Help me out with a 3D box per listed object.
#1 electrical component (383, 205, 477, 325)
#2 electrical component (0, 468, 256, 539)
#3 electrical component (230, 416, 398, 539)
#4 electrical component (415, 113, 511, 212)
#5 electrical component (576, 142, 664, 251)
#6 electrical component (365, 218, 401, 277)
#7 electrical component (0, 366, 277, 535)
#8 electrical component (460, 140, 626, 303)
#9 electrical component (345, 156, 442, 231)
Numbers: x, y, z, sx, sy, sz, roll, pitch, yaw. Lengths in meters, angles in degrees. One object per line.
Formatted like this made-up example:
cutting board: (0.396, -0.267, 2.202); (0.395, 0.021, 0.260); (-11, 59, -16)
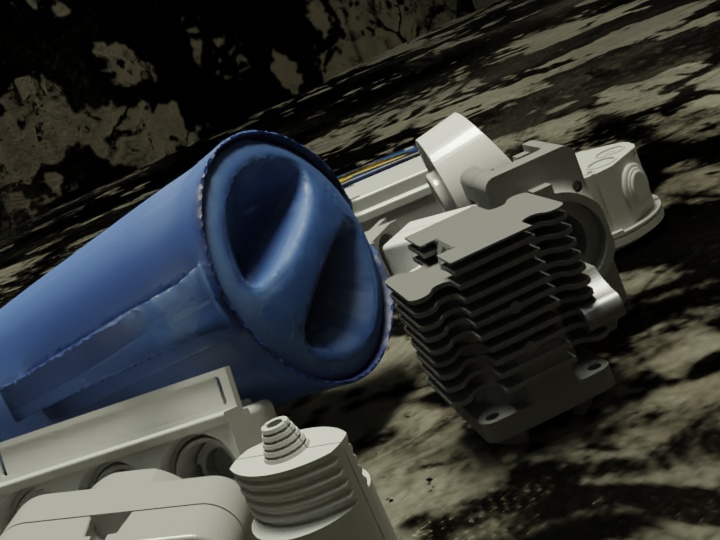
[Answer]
electrical component: (0.043, 0.012, 0.588); (0.047, 0.065, 0.077); (-14, 16, 33)
electrical component: (-0.087, 0.113, 0.405); (0.095, 0.053, 0.059); (-7, 15, 4)
electrical component: (-0.013, 0.086, 0.361); (0.043, 0.081, 0.043); (-22, 14, 6)
electrical component: (0.083, -0.062, 0.748); (0.064, 0.099, 0.099); (-29, 13, 2)
electrical component: (0.141, -0.041, 0.659); (0.080, 0.051, 0.080); (-22, 14, 6)
electrical component: (0.000, 0.000, 0.752); (0.064, 0.042, 0.081); (-18, 14, 29)
electrical component: (-0.095, 0.096, 0.477); (0.121, 0.078, 0.063); (-19, -3, 15)
electrical component: (0.096, -0.016, 0.558); (0.050, 0.089, 0.056); (-24, 14, -5)
electrical component: (0.048, -0.054, 0.846); (0.113, 0.057, 0.078); (-23, 14, 1)
